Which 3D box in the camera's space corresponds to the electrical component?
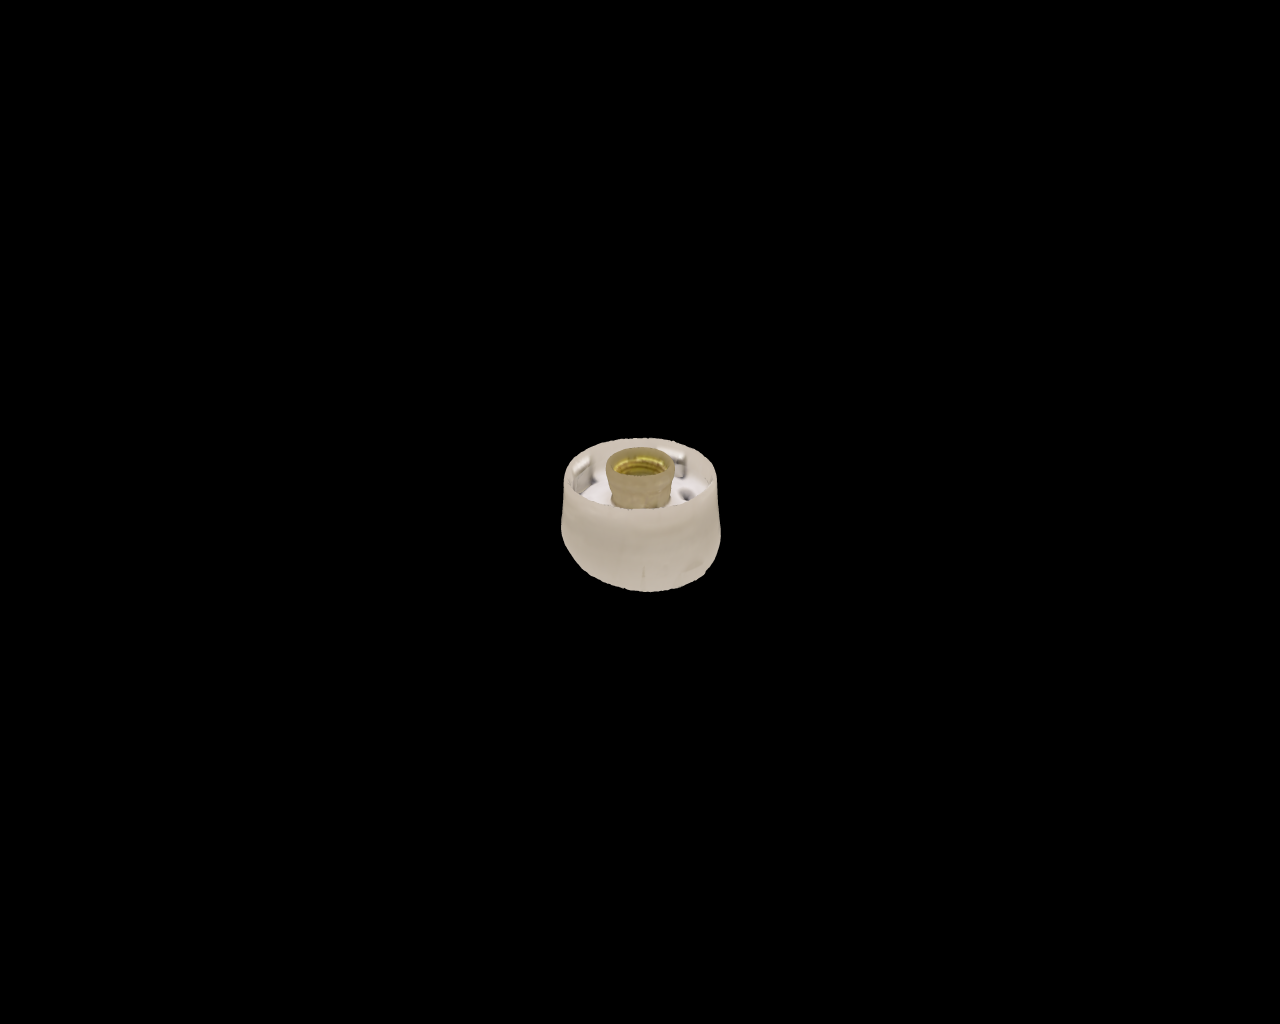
[{"bbox_3d":[0.001,-0.003,0.650,0.099,0.064,0.099,0,31,0],"label":"electrical component"}]
